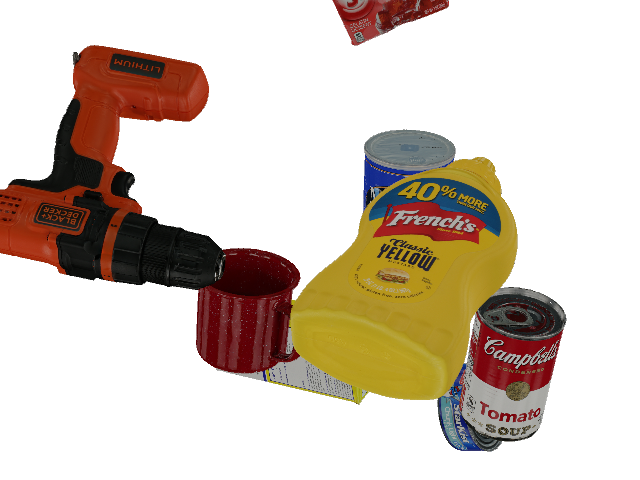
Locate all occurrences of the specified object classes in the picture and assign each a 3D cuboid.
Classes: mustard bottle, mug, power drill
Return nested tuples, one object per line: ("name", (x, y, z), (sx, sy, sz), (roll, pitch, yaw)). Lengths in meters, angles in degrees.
("mustard bottle", (0.065, 0.008, 0.641), (0.096, 0.058, 0.191), (15, 43, 23))
("mug", (-0.058, 0.067, 0.934), (0.117, 0.081, 0.093), (23, 30, 31))
("power drill", (-0.143, -0.054, 0.798), (0.184, 0.187, 0.057), (12, -34, 4))

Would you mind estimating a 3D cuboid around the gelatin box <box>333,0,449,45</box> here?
("gelatin box", (0.053, -0.213, 0.886), (0.089, 0.073, 0.030), (-19, 28, 16))

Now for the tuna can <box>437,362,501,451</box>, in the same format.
("tuna can", (0.147, 0.160, 1.031), (0.034, 0.086, 0.085), (-8, -5, 35))

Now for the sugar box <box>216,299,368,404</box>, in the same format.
("sugar box", (-0.032, 0.109, 1.134), (0.176, 0.093, 0.048), (12, 34, 26))

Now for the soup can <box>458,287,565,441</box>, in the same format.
("soup can", (0.148, 0.097, 0.834), (0.068, 0.102, 0.068), (4, 30, -2))

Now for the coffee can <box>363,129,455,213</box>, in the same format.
("coffee can", (0.100, -0.044, 1.230), (0.103, 0.140, 0.103), (0, 28, 0))
